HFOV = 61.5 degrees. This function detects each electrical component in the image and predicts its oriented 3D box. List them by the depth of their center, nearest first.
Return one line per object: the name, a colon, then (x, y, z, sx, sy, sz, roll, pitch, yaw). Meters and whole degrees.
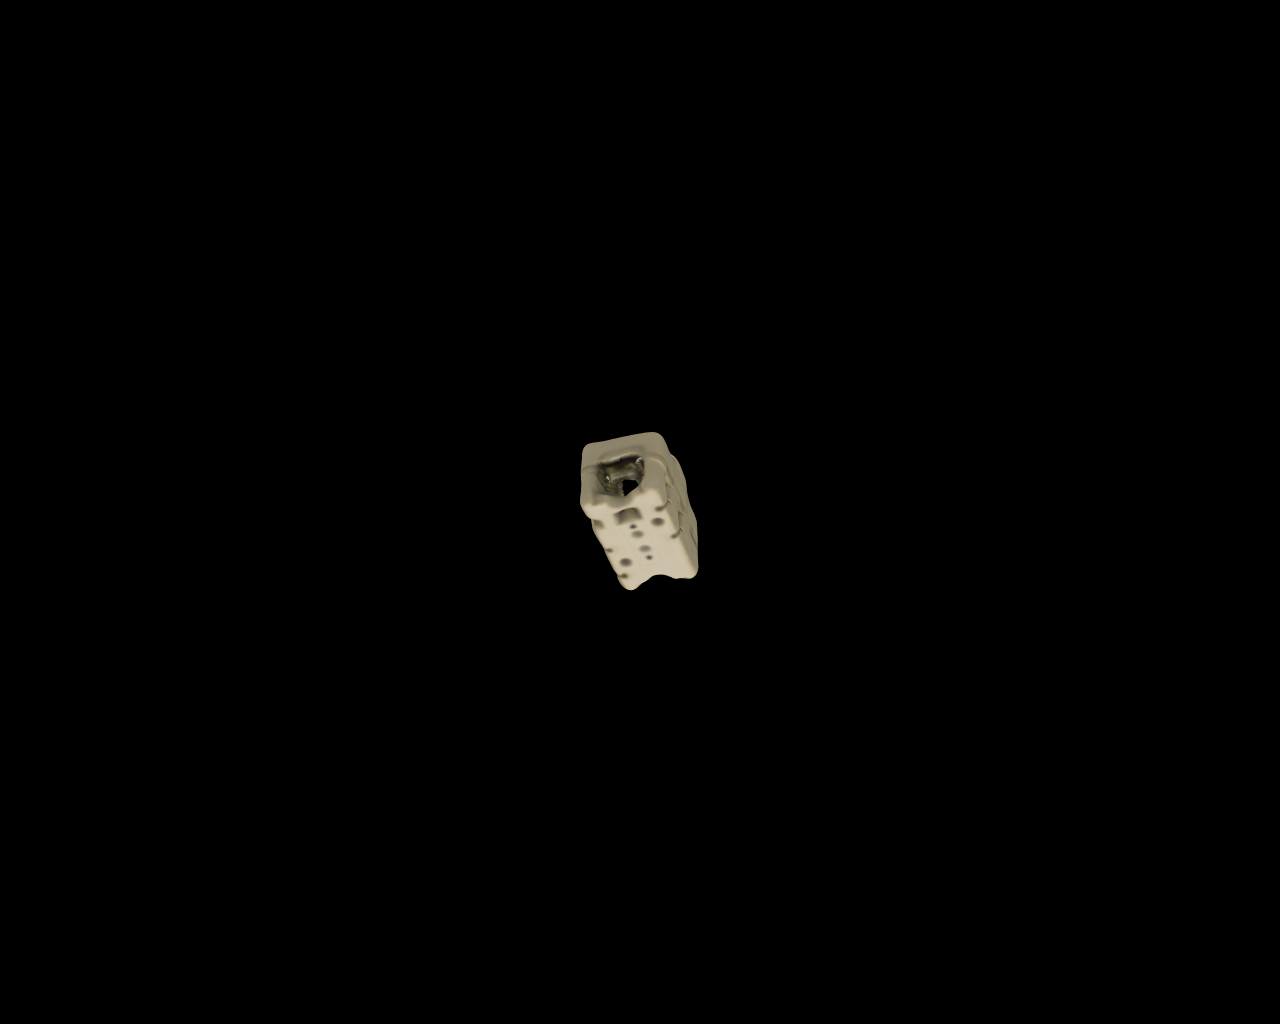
electrical component: (0.001, -0.003, 0.650, 0.050, 0.056, 0.089, -11, -43, 12)
